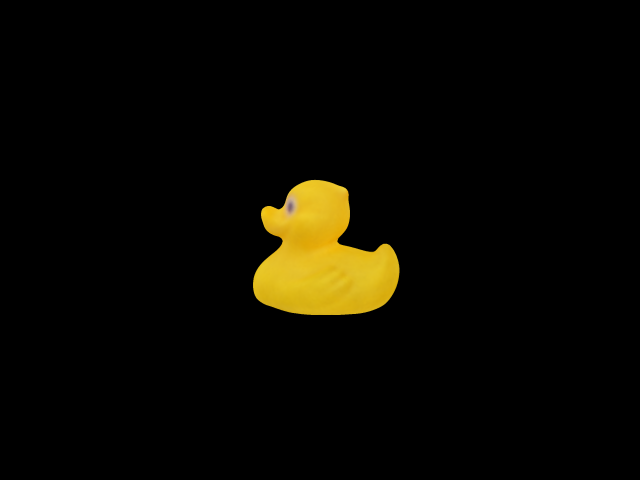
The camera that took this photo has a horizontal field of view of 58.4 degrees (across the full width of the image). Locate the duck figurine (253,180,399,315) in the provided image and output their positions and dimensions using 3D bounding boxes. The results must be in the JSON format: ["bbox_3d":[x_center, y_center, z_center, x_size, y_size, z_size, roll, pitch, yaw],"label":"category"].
[{"bbox_3d":[0.004,0.001,0.400,0.104,0.086,0.078,4,15,14],"label":"duck figurine"}]
